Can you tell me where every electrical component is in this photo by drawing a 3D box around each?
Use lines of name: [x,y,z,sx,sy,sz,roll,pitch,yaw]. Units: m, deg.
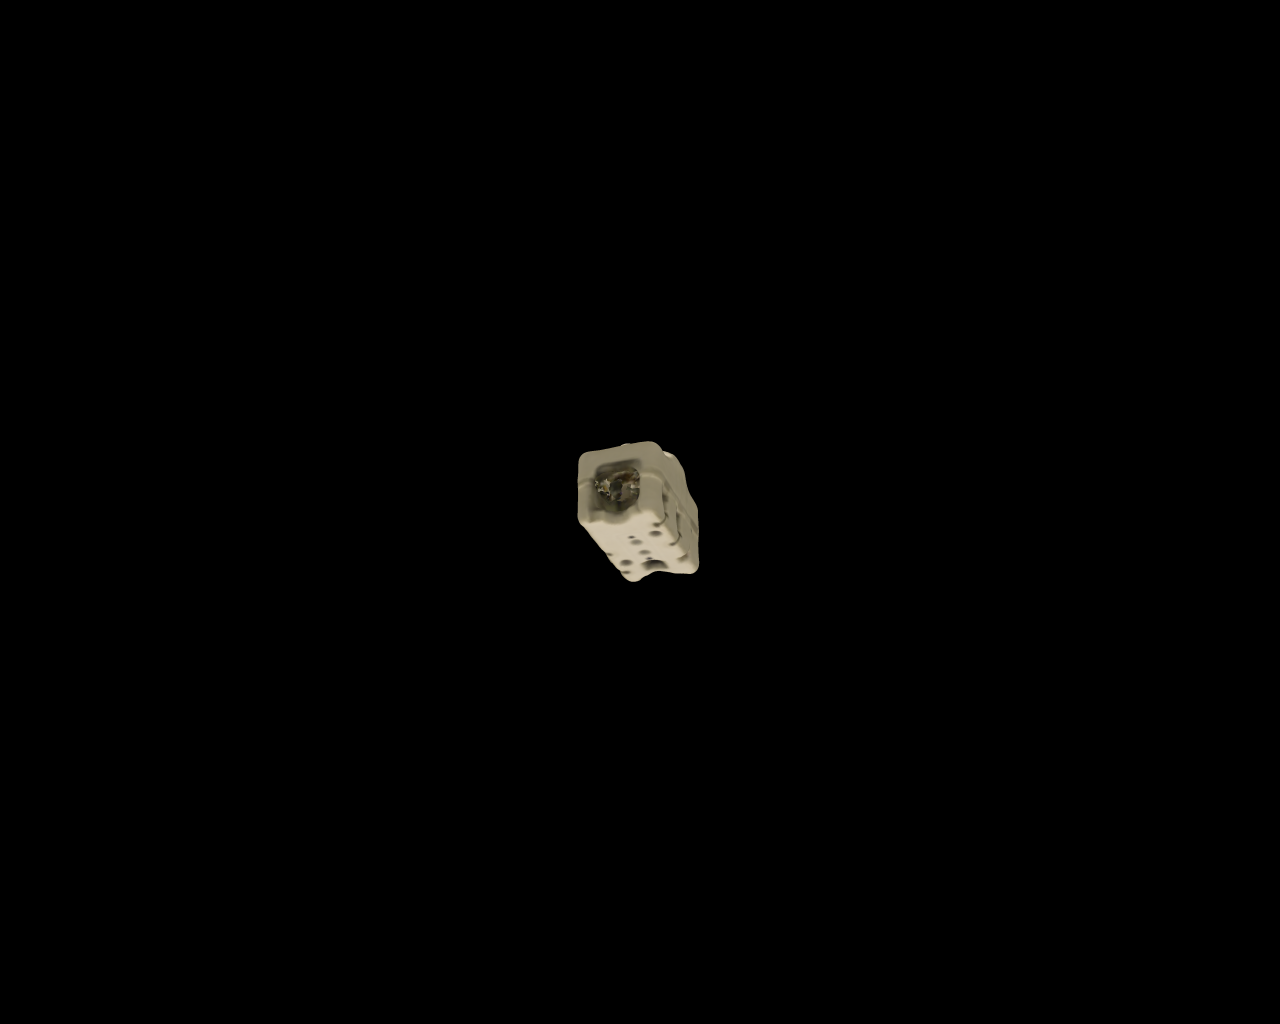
electrical component: [0.001,-0.003,0.650,0.050,0.056,0.089,-9,-30,17]
